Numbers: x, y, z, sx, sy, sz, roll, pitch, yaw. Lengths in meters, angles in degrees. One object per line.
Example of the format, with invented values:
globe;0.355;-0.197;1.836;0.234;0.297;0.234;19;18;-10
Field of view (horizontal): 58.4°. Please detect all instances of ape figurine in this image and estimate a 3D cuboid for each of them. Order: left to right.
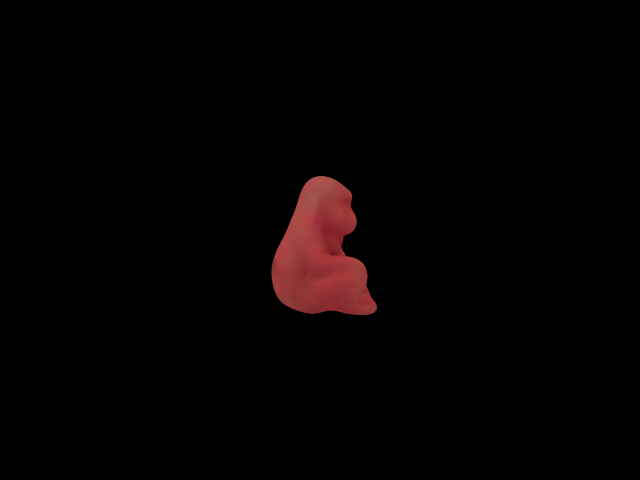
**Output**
ape figurine;0.004;0.001;0.400;0.076;0.092;0.078;2;19;7
